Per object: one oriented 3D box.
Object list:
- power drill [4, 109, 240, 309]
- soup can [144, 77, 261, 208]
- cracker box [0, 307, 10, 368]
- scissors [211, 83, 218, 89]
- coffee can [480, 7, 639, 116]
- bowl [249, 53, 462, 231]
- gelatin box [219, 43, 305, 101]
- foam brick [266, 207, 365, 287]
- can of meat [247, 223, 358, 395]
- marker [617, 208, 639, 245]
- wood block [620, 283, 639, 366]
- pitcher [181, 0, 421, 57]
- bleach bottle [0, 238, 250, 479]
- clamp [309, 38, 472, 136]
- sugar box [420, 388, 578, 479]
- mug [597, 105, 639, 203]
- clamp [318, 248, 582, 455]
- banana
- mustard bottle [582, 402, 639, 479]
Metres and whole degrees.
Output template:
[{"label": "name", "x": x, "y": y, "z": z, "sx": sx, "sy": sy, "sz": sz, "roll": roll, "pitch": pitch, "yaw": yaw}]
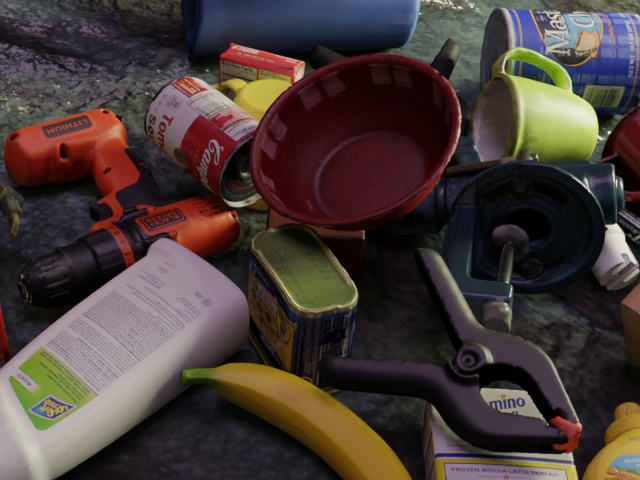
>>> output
[{"label": "power drill", "x": -0.185, "y": -0.027, "z": 0.867, "sx": 0.184, "sy": 0.057, "sz": 0.188, "roll": -19, "pitch": 47, "yaw": -32}, {"label": "soup can", "x": -0.086, "y": -0.081, "z": 0.863, "sx": 0.068, "sy": 0.068, "sz": 0.102, "roll": -28, "pitch": 51, "yaw": -34}, {"label": "cracker box", "x": -0.315, "y": 0.007, "z": 0.722, "sx": 0.214, "sy": 0.164, "sz": 0.072, "roll": 27, "pitch": 46, "yaw": 25}, {"label": "scissors", "x": -0.014, "y": -0.145, "z": 1.030, "sx": 0.202, "sy": 0.016, "sz": 0.096, "roll": 3, "pitch": 29, "yaw": 18}, {"label": "coffee can", "x": 0.241, "y": -0.177, "z": 1.064, "sx": 0.140, "sy": 0.103, "sz": 0.103, "roll": 1, "pitch": 39, "yaw": -6}, {"label": "bowl", "x": 0.031, "y": -0.062, "z": 0.798, "sx": 0.162, "sy": 0.055, "sz": 0.162, "roll": -11, "pitch": 54, "yaw": 15}, {"label": "gelatin box", "x": -0.055, "y": -0.130, "z": 0.981, "sx": 0.073, "sy": 0.089, "sz": 0.030, "roll": 16, "pitch": 40, "yaw": 12}, {"label": "foam brick", "x": -0.006, "y": 0.001, "z": 0.855, "sx": 0.078, "sy": 0.053, "sz": 0.051, "roll": 3, "pitch": 39, "yaw": -4}, {"label": "can of meat", "x": -0.015, "y": 0.050, "z": 0.768, "sx": 0.057, "sy": 0.084, "sz": 0.102, "roll": -14, "pitch": 43, "yaw": -23}, {"label": "marker", "x": 0.277, "y": -0.007, "z": 0.925, "sx": 0.020, "sy": 0.020, "sz": 0.121, "roll": -20, "pitch": 45, "yaw": -29}, {"label": "wood block", "x": 0.322, "y": 0.018, "z": 0.773, "sx": 0.206, "sy": 0.090, "sz": 0.090, "roll": -44, "pitch": 56, "yaw": -11}, {"label": "pitcher", "x": -0.020, "y": -0.258, "z": 1.108, "sx": 0.242, "sy": 0.145, "sz": 0.149, "roll": -2, "pitch": 36, "yaw": -14}, {"label": "bleach bottle", "x": -0.166, "y": 0.095, "z": 0.713, "sx": 0.103, "sy": 0.068, "sz": 0.250, "roll": 31, "pitch": 48, "yaw": 29}, {"label": "clamp", "x": 0.081, "y": -0.140, "z": 1.051, "sx": 0.164, "sy": 0.036, "sz": 0.210, "roll": -2, "pitch": 40, "yaw": -9}, {"label": "sugar box", "x": 0.116, "y": 0.169, "z": 0.668, "sx": 0.093, "sy": 0.048, "sz": 0.176, "roll": 4, "pitch": 35, "yaw": -2}, {"label": "mug", "x": 0.302, "y": -0.064, "z": 0.947, "sx": 0.117, "sy": 0.093, "sz": 0.081, "roll": -16, "pitch": 48, "yaw": -14}, {"label": "clamp", "x": 0.085, "y": 0.089, "z": 0.693, "sx": 0.120, "sy": 0.039, "sz": 0.172, "roll": -43, "pitch": 58, "yaw": -11}, {"label": "banana", "x": 0.000, "y": 0.133, "z": 0.702, "sx": 0.198, "sy": 0.037, "sz": 0.069, "roll": 30, "pitch": 39, "yaw": 22}, {"label": "mustard bottle", "x": 0.211, "y": 0.177, "z": 0.658, "sx": 0.096, "sy": 0.058, "sz": 0.191, "roll": 5, "pitch": 39, "yaw": -4}]
